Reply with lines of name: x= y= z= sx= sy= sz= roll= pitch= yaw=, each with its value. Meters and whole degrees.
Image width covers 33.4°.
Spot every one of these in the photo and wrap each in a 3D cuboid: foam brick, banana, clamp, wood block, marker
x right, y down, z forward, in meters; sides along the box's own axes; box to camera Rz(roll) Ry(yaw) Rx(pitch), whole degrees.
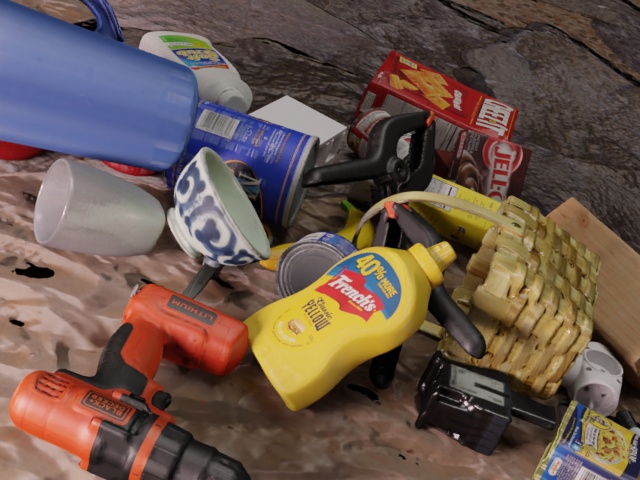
foam brick: x=0.178 y=-0.078 z=1.380 sx=0.078 sy=0.053 sz=0.051 roll=8 pitch=31 yaw=-27
banana: x=0.011 y=0.005 z=1.135 sx=0.070 sy=0.037 sz=0.197 roll=18 pitch=24 yaw=23
clamp: x=0.091 y=0.044 z=0.960 sx=0.120 sy=0.171 sz=0.039 roll=-11 pitch=-14 yaw=33
wood block: x=0.315 y=0.060 z=1.167 sx=0.206 sy=0.090 sz=0.090 roll=50 pitch=-3 yaw=41
clamp: x=0.067 y=-0.073 z=1.143 sx=0.164 sy=0.036 sz=0.209 roll=45 pitch=54 yaw=-28
marker: x=0.314 y=0.207 z=1.020 sx=0.020 sy=0.020 sz=0.121 roll=10 pitch=30 yaw=-22

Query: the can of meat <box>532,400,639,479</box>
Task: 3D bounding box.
can of meat: x=0.244 y=0.197 z=0.948 sx=0.084 sy=0.057 sz=0.102 roll=28 pitch=28 yaw=14

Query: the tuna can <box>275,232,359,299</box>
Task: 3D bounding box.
tuna can: x=0.003 y=0.036 z=1.019 sx=0.086 sy=0.086 sz=0.033 roll=30 pitch=27 yaw=13

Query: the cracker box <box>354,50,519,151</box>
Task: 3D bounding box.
cracker box: x=0.172 y=-0.184 z=1.537 sx=0.214 sy=0.072 sz=0.164 roll=25 pitch=29 yaw=4

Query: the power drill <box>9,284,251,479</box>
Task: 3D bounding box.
power drill: x=-0.118 y=0.117 z=0.822 sx=0.184 sy=0.057 sz=0.187 roll=24 pitch=28 yaw=3

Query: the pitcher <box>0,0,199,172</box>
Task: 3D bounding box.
pitcher: x=-0.239 y=-0.153 z=0.997 sx=0.242 sy=0.149 sz=0.145 roll=13 pitch=43 yaw=-27

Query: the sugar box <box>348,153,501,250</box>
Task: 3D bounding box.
sugar box: x=0.123 y=-0.045 z=1.246 sx=0.176 sy=0.048 sz=0.093 roll=20 pitch=-14 yaw=-1

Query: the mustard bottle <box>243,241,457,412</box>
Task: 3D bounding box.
mustard bottle: x=0.033 y=0.059 z=0.913 sx=0.191 sy=0.058 sz=0.096 roll=-32 pitch=46 yaw=-4

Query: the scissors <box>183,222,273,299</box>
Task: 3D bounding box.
scissors: x=-0.116 y=0.011 z=1.050 sx=0.096 sy=0.016 sz=0.201 roll=31 pitch=29 yaw=17

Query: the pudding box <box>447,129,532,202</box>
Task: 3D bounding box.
pudding box: x=0.205 y=-0.072 z=1.325 sx=0.090 sy=0.113 sz=0.039 roll=14 pitch=3 yaw=-15

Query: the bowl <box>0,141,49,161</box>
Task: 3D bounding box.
bowl: x=-0.325 y=-0.128 z=1.096 sx=0.162 sy=0.055 sz=0.162 roll=17 pitch=29 yaw=-10

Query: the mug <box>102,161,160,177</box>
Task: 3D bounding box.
mug: x=-0.199 y=-0.129 z=1.161 sx=0.093 sy=0.082 sz=0.117 roll=10 pitch=31 yaw=-22

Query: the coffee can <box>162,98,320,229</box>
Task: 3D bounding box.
coffee can: x=-0.082 y=-0.082 z=1.129 sx=0.140 sy=0.103 sz=0.102 roll=19 pitch=28 yaw=5

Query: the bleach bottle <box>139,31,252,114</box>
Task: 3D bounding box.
bleach bottle: x=-0.137 y=-0.190 z=1.270 sx=0.102 sy=0.068 sz=0.251 roll=2 pitch=21 yaw=-28

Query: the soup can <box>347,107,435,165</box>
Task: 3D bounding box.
soup can: x=0.090 y=-0.114 z=1.361 sx=0.068 sy=0.069 sz=0.102 roll=-5 pitch=39 yaw=-41
